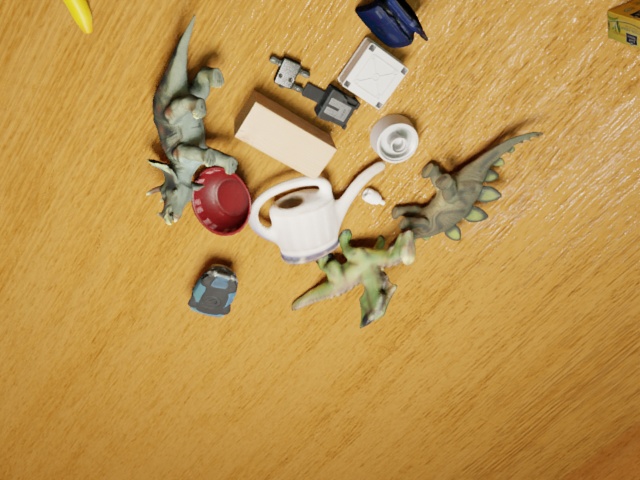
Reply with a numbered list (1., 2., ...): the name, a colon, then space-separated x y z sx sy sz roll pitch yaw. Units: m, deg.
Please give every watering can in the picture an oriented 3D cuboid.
1. watering can: 0.004 -0.063 1.246 0.348 0.106 0.219 -16 125 -7

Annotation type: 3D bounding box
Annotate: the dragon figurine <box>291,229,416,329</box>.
1. dragon figurine: 0.088 0.114 1.294 0.121 0.248 0.406 31 110 -32
